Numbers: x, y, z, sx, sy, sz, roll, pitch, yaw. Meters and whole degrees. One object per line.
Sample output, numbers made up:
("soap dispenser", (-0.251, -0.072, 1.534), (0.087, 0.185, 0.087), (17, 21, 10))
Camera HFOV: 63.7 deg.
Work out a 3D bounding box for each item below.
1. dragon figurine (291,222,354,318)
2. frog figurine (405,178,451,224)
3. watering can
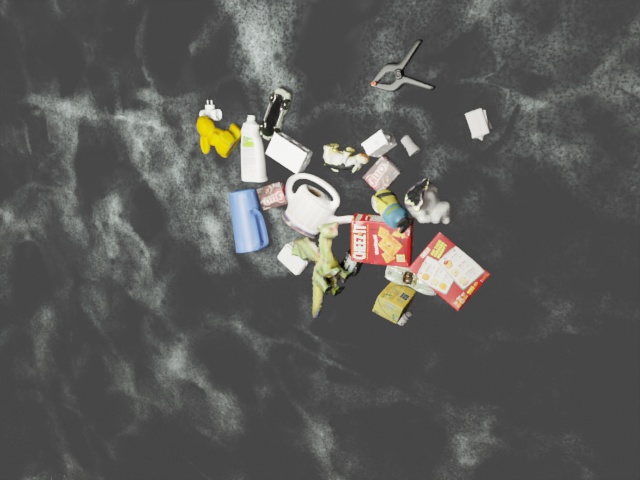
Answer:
("dragon figurine", (-0.015, 0.095, 1.904), (0.246, 0.123, 0.401), (49, 131, 21))
("frog figurine", (0.364, -0.118, 1.712), (0.121, 0.158, 0.140), (-17, 54, 45))
("watering can", (0.006, -0.095, 1.894), (0.348, 0.105, 0.220), (37, 117, 3))
